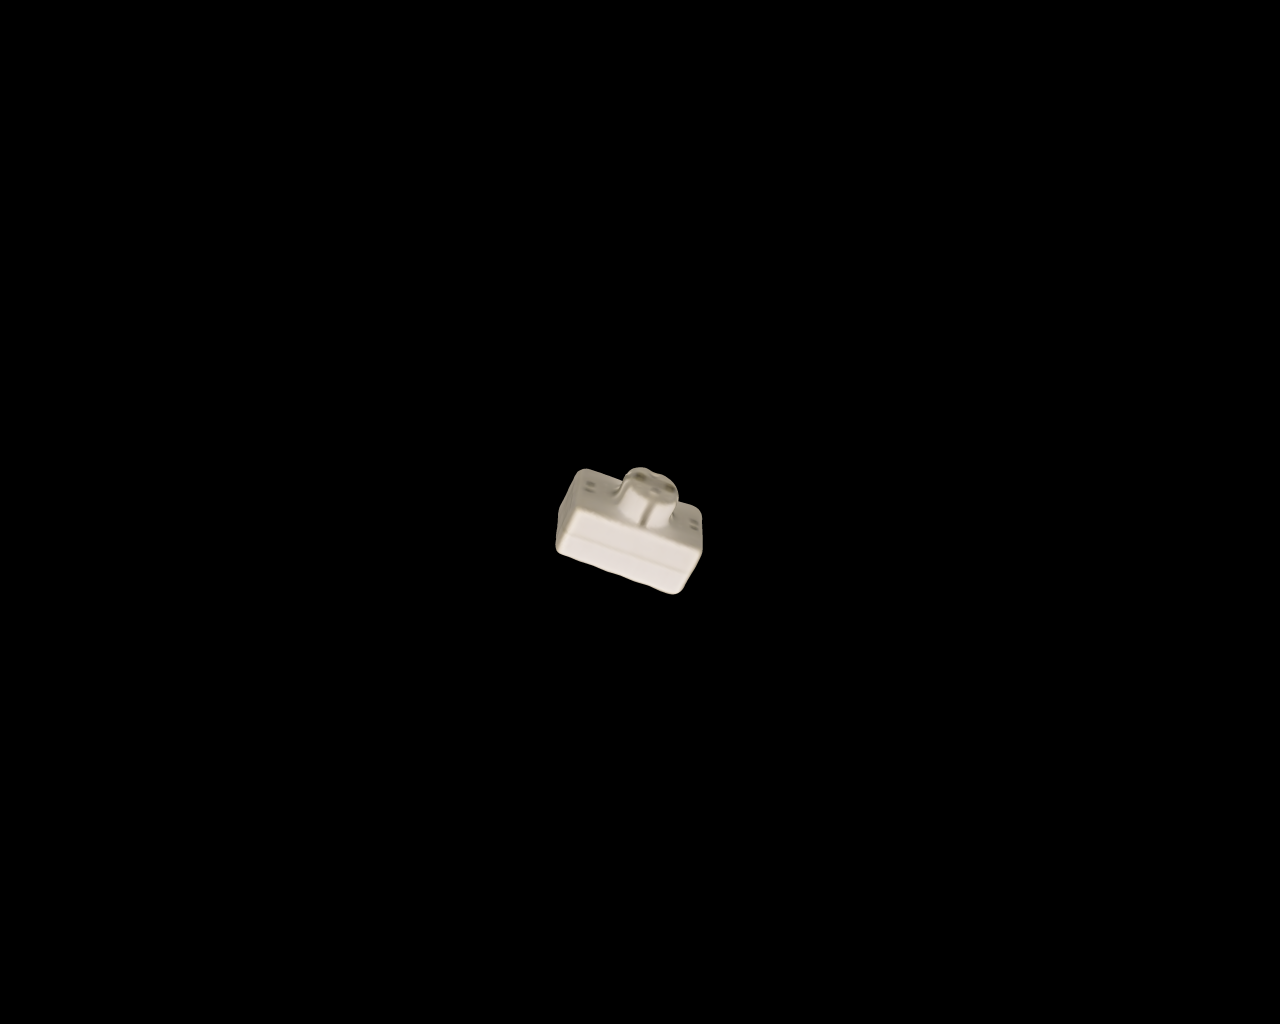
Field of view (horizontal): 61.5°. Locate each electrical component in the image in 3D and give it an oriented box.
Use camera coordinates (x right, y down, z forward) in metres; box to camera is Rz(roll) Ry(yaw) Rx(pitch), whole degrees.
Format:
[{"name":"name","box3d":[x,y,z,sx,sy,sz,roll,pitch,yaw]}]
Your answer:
[{"name":"electrical component","box3d":[0.001,-0.003,0.650,0.083,0.075,0.047,20,31,-13]}]
